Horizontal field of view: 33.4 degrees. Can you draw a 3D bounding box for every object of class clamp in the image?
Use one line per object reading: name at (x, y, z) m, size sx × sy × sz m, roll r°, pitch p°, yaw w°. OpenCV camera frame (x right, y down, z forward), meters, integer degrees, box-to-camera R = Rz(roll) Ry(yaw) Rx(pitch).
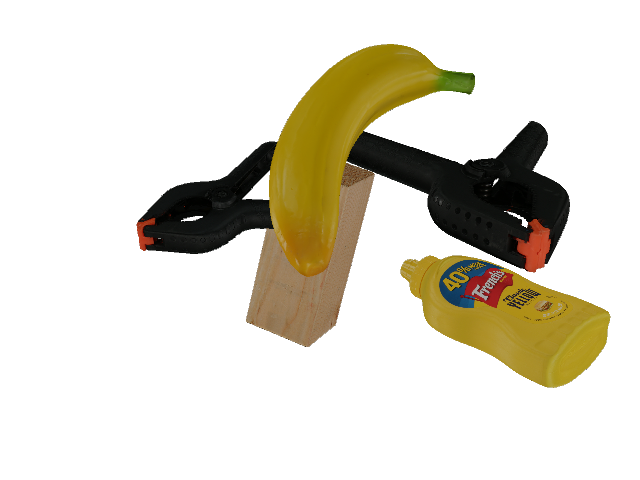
clamp at (-0.085, -0.037, 0.963) m, size 0.171 × 0.039 × 0.120 m, roll -12°, pitch 38°, yaw -15°
clamp at (0.102, -0.038, 0.742) m, size 0.164 × 0.036 × 0.210 m, roll -1°, pitch 26°, yaw -5°

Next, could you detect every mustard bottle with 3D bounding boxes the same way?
mustard bottle at (0.149, 0.059, 0.939) m, size 0.192 × 0.058 × 0.096 m, roll 25°, pitch 40°, yaw 37°

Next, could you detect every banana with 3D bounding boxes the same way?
banana at (0.016, -0.057, 0.564) m, size 0.070 × 0.037 × 0.197 m, roll 22°, pitch 46°, yaw 19°

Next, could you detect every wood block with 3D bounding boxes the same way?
wood block at (-0.013, 0.008, 1.284) m, size 0.090 × 0.206 × 0.090 m, roll 21°, pitch 22°, yaw 17°
